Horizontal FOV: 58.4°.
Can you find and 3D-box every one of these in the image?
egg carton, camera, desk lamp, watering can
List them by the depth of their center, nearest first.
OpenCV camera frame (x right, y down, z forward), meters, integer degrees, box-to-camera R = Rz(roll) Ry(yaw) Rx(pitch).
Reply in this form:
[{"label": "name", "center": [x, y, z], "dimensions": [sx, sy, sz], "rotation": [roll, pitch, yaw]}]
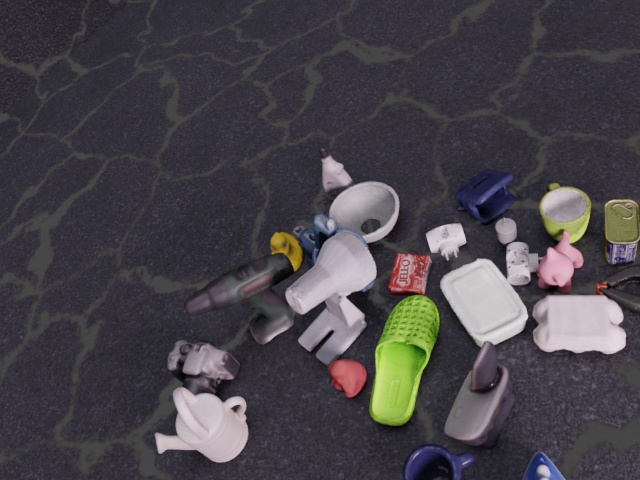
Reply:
[{"label": "egg carton", "center": [0.458, 0.151, 1.021], "dimensions": [0.150, 0.070, 0.107], "rotation": [-3, 53, 21]}, {"label": "watering can", "center": [-0.225, 0.347, 1.077], "dimensions": [0.100, 0.195, 0.173], "rotation": [29, 70, 37]}, {"label": "desk lamp", "center": [0.025, 0.114, 1.138], "dimensions": [0.117, 0.214, 0.203], "rotation": [31, 70, 37]}, {"label": "camera", "center": [-0.264, 0.287, 1.202], "dimensions": [0.142, 0.101, 0.137], "rotation": [3, 56, 25]}]

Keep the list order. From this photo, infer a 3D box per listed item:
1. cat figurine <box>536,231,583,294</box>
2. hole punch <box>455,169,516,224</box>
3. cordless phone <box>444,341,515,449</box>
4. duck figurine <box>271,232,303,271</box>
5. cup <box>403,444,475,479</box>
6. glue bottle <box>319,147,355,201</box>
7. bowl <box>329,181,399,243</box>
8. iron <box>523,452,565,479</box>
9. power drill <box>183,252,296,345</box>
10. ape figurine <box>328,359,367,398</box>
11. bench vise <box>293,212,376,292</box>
[{"label": "cat figurine", "center": [0.448, 0.042, 1.078], "dimensions": [0.067, 0.118, 0.128], "rotation": [14, 61, 31]}, {"label": "hole punch", "center": [0.356, -0.107, 1.250], "dimensions": [0.109, 0.091, 0.100], "rotation": [-38, 49, -8]}, {"label": "cordless phone", "center": [0.258, 0.253, 0.950], "dimensions": [0.093, 0.185, 0.148], "rotation": [14, 61, 31]}, {"label": "duck figurine", "center": [-0.087, 0.016, 1.347], "dimensions": [0.077, 0.086, 0.104], "rotation": [-19, 49, 8]}, {"label": "cup", "center": [0.200, 0.385, 0.933], "dimensions": [0.117, 0.095, 0.091], "rotation": [-26, 49, 2]}, {"label": "glue bottle", "center": [0.032, -0.159, 1.373], "dimensions": [0.078, 0.174, 0.037], "rotation": [6, 57, 27]}, {"label": "bowl", "center": [0.109, -0.051, 1.323], "dimensions": [0.167, 0.075, 0.167], "rotation": [-12, 51, 15]}, {"label": "iron", "center": [0.330, 0.417, 0.821], "dimensions": [0.118, 0.142, 0.258], "rotation": [-9, 51, 17]}, {"label": "power drill", "center": [-0.144, 0.130, 1.200], "dimensions": [0.230, 0.209, 0.075], "rotation": [-34, 49, -5]}, {"label": "ape figurine", "center": [0.047, 0.257, 1.099], "dimensions": [0.076, 0.092, 0.077], "rotation": [-22, 49, 6]}, {"label": "bench vise", "center": [0.006, 0.014, 1.219], "dimensions": [0.206, 0.220, 0.121], "rotation": [10, 59, 29]}]
